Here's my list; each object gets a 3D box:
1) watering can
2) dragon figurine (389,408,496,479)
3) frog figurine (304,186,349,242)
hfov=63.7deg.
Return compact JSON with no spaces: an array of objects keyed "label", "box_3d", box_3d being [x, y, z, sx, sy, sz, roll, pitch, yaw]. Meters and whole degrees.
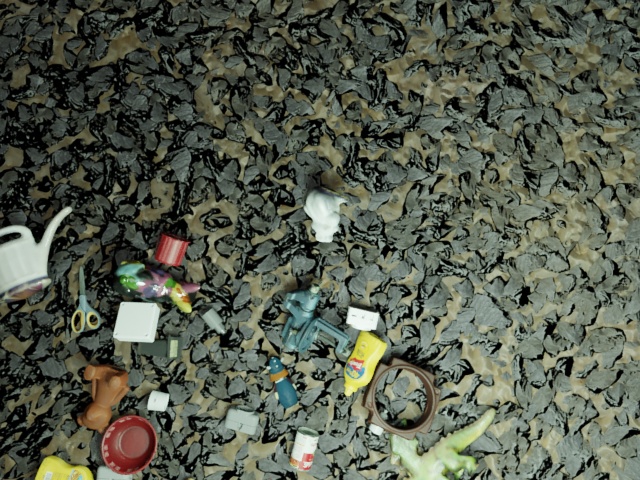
[{"label":"watering can","box_3d":[-0.880,0.051,1.551,0.348,0.104,0.225,-24,87,-1]},{"label":"dragon figurine","box_3d":[0.320,0.622,1.507,0.244,0.120,0.414,29,78,10]},{"label":"frog figurine","box_3d":[0.005,-0.078,1.553,0.139,0.122,0.159,27,97,35]}]
